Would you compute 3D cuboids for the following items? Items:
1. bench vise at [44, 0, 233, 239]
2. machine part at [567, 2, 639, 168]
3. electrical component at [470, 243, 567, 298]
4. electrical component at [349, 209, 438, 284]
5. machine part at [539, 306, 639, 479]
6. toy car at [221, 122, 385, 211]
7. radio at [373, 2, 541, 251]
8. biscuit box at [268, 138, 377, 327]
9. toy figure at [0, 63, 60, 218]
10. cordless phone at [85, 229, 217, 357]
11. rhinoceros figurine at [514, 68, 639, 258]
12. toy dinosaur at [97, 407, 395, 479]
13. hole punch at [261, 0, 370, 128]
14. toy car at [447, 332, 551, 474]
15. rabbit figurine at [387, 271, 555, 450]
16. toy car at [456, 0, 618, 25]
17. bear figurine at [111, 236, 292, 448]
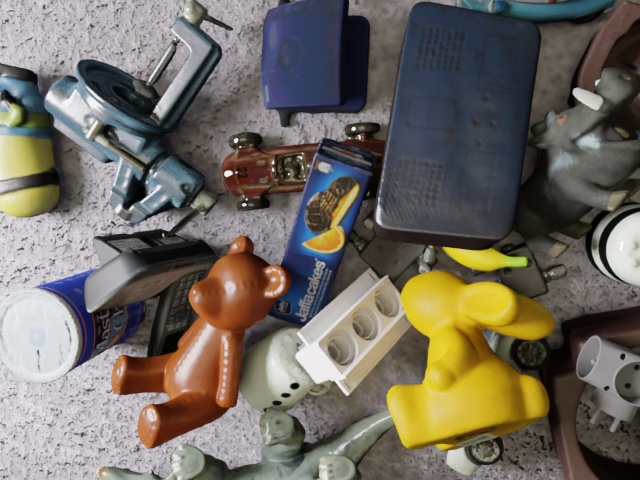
[{"bbox_3d":[-0.178,-0.140,0.593,0.224,0.129,0.240,42,109,4],"label":"bench vise"},{"bbox_3d":[0.339,-0.153,0.526,0.180,0.056,0.179,2,98,12],"label":"machine part"},{"bbox_3d":[0.218,0.034,0.589,0.094,0.021,0.063,-22,92,13],"label":"electrical component"},{"bbox_3d":[0.082,0.004,0.599,0.078,0.045,0.102,-44,88,11],"label":"electrical component"},{"bbox_3d":[0.342,0.173,0.552,0.202,0.087,0.200,-13,95,10],"label":"machine part"},{"bbox_3d":[-0.015,-0.082,0.605,0.202,0.053,0.089,-3,94,12],"label":"toy car"},{"bbox_3d":[0.133,-0.108,0.533,0.131,0.073,0.229,9,84,6],"label":"radio"},{"bbox_3d":[-0.001,-0.002,0.578,0.063,0.059,0.202,18,118,0],"label":"biscuit box"},{"bbox_3d":[-0.364,-0.117,0.651,0.089,0.082,0.180,7,96,12],"label":"toy figure"},{"bbox_3d":[-0.200,0.086,0.614,0.089,0.146,0.184,19,104,23],"label":"cordless phone"},{"bbox_3d":[0.246,-0.070,0.515,0.112,0.073,0.190,47,143,24],"label":"rhinoceros figurine"},{"bbox_3d":[-0.063,0.286,0.623,0.405,0.192,0.131,-12,59,-2],"label":"toy dinosaur"},{"bbox_3d":[-0.011,-0.192,0.572,0.116,0.092,0.142,3,101,14],"label":"hole punch"},{"bbox_3d":[0.191,0.159,0.583,0.056,0.073,0.201,22,101,10],"label":"toy car"},{"bbox_3d":[0.132,0.099,0.516,0.162,0.122,0.173,-40,46,32],"label":"rabbit figurine"},{"bbox_3d":[0.213,-0.262,0.512,0.162,0.103,0.109,8,100,12],"label":"toy car"},{"bbox_3d":[-0.119,0.096,0.555,0.120,0.132,0.195,39,116,40],"label":"bear figurine"}]
